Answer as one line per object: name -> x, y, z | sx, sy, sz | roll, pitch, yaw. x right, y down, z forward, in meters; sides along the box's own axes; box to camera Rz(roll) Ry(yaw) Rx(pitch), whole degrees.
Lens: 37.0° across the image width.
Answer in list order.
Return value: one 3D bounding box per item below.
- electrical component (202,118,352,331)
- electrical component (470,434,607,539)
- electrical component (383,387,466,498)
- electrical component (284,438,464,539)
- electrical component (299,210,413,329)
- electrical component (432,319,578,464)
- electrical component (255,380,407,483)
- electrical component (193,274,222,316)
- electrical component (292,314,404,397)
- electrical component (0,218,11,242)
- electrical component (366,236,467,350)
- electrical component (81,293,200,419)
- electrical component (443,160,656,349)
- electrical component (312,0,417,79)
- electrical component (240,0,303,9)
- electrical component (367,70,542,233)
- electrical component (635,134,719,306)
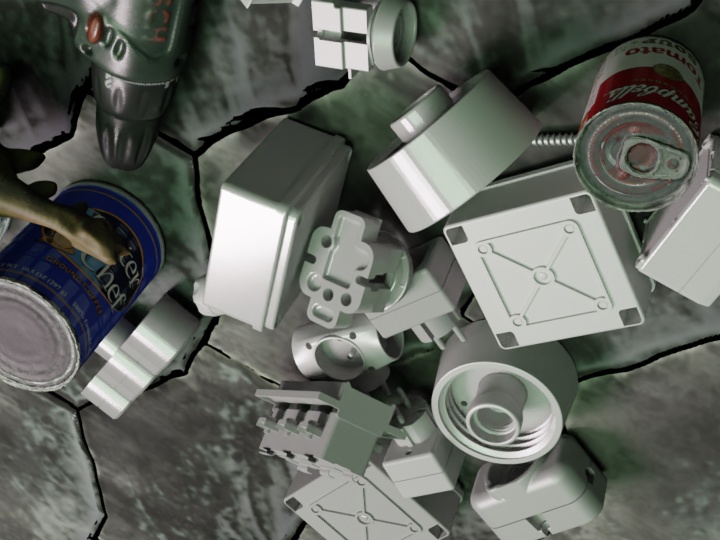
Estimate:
electrical component -> -0.058, -0.033, 0.750 | 0.056, 0.108, 0.108 | 22, 128, 8
electrical component -> 0.138, 0.172, 0.853 | 0.095, 0.053, 0.059 | -29, 110, 34
electrical component -> 0.045, 0.127, 0.849 | 0.047, 0.065, 0.076 | -18, 115, 30
electrical component -> 0.011, 0.191, 0.912 | 0.109, 0.056, 0.109 | 43, 127, -12
electrical component -> 0.000, 0.000, 0.738 | 0.058, 0.057, 0.078 | 23, 102, 33
electrical component -> 0.106, 0.097, 0.809 | 0.108, 0.060, 0.108 | 10, 126, 14
electrical component -> -0.030, 0.124, 0.836 | 0.079, 0.063, 0.121 | 28, 163, -22
electrical component -> -0.099, 0.017, 0.846 | 0.061, 0.035, 0.035 | -8, 120, 22
electrical component -> -0.002, 0.070, 0.841 | 0.077, 0.044, 0.079 | -15, 117, 28
electrical component -> -0.320, -0.041, 0.877 | 0.047, 0.055, 0.055 | 29, 128, 4
electrical component -> 0.049, 0.027, 0.789 | 0.066, 0.047, 0.076 | -25, 112, 32
electrical component -> -0.200, 0.063, 0.905 | 0.074, 0.052, 0.138 | 40, 128, -8
electrical component -> 0.129, -0.010, 0.726 | 0.109, 0.056, 0.108 | -14, 117, 30
electrical component -> 0.003, -0.153, 0.683 | 0.055, 0.048, 0.066 | 13, 127, 21
electrical component -> -0.061, -0.198, 0.659 | 0.063, 0.081, 0.042 | 52, 129, 18
electrical component -> 0.053, -0.081, 0.678 | 0.108, 0.108, 0.060 | -34, 101, 35
electrical component -> 0.221, -0.024, 0.680 | 0.061, 0.061, 0.096 | 29, 128, 0
